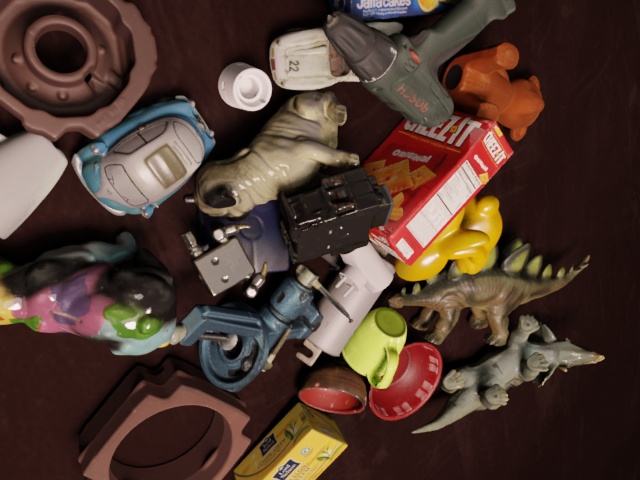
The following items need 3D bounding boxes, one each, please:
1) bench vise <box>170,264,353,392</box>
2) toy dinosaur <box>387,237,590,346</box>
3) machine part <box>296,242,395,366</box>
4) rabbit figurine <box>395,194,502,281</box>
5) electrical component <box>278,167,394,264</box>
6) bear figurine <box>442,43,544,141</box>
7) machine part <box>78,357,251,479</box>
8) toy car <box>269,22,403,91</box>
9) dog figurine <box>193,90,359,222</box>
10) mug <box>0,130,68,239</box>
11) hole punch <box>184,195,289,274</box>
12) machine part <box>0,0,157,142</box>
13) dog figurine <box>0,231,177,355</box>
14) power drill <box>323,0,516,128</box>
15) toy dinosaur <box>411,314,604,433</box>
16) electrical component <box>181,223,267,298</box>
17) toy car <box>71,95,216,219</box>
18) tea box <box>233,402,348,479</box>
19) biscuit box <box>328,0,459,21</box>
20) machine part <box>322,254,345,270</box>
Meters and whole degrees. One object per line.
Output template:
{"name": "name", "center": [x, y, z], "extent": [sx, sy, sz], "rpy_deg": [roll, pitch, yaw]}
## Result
{"name": "bench vise", "center": [-0.102, 0.117, 0.729], "extent": [0.223, 0.129, 0.240], "rpy_deg": [-42, 149, 17]}
{"name": "toy dinosaur", "center": [0.316, 0.087, 0.980], "extent": [0.471, 0.105, 0.198], "rpy_deg": [1, 110, -29]}
{"name": "machine part", "center": [0.044, 0.092, 0.842], "extent": [0.079, 0.079, 0.243], "rpy_deg": [33, 91, -36]}
{"name": "rabbit figurine", "center": [0.193, 0.006, 0.808], "extent": [0.173, 0.162, 0.122], "rpy_deg": [-27, 80, -21]}
{"name": "electrical component", "center": [0.020, -0.028, 0.650], "extent": [0.134, 0.058, 0.114], "rpy_deg": [-17, 159, -9]}
{"name": "bear figurine", "center": [0.285, -0.216, 0.820], "extent": [0.196, 0.132, 0.120], "rpy_deg": [13, 103, -27]}
{"name": "machine part", "center": [-0.219, 0.283, 0.768], "extent": [0.201, 0.087, 0.201], "rpy_deg": [-51, 128, -1]}
{"name": "toy car", "center": [0.030, -0.241, 0.701], "extent": [0.202, 0.056, 0.073], "rpy_deg": [-15, 117, -24]}
{"name": "dog figurine", "center": [-0.067, -0.114, 0.668], "extent": [0.191, 0.172, 0.121], "rpy_deg": [-6, 143, -16]}
{"name": "mug", "center": [-0.330, -0.074, 0.558], "extent": [0.107, 0.081, 0.109], "rpy_deg": [-47, 120, -21]}
{"name": "hole punch", "center": [-0.101, -0.011, 0.709], "extent": [0.142, 0.092, 0.115], "rpy_deg": [-4, 109, -25]}
{"name": "machine part", "center": [-0.258, -0.186, 0.535], "extent": [0.179, 0.056, 0.179], "rpy_deg": [-2, 94, -26]}
{"name": "dog figurine", "center": [-0.291, 0.069, 0.583], "extent": [0.219, 0.192, 0.108], "rpy_deg": [-10, 123, -43]}
{"name": "power drill", "center": [0.134, -0.259, 0.666], "extent": [0.207, 0.086, 0.231], "rpy_deg": [-51, 134, 2]}
{"name": "toy dinosaur", "center": [0.352, 0.275, 1.077], "extent": [0.405, 0.131, 0.192], "rpy_deg": [-28, 148, -2]}
{"name": "electrical component", "center": [-0.110, 0.025, 0.641], "extent": [0.078, 0.045, 0.102], "rpy_deg": [-25, 101, -21]}
{"name": "toy car", "center": [-0.190, -0.089, 0.613], "extent": [0.162, 0.103, 0.109], "rpy_deg": [-35, 125, -10]}
{"name": "tea box", "center": [-0.050, 0.364, 0.899], "extent": [0.169, 0.068, 0.098], "rpy_deg": [-48, 127, 8]}
{"name": "biscuit box", "center": [0.110, -0.325, 0.708], "extent": [0.203, 0.063, 0.059], "rpy_deg": [-16, 116, -24]}
{"name": "machine part", "center": [-0.002, -0.002, 0.776], "extent": [0.039, 0.084, 0.138], "rpy_deg": [-26, 136, 21]}
